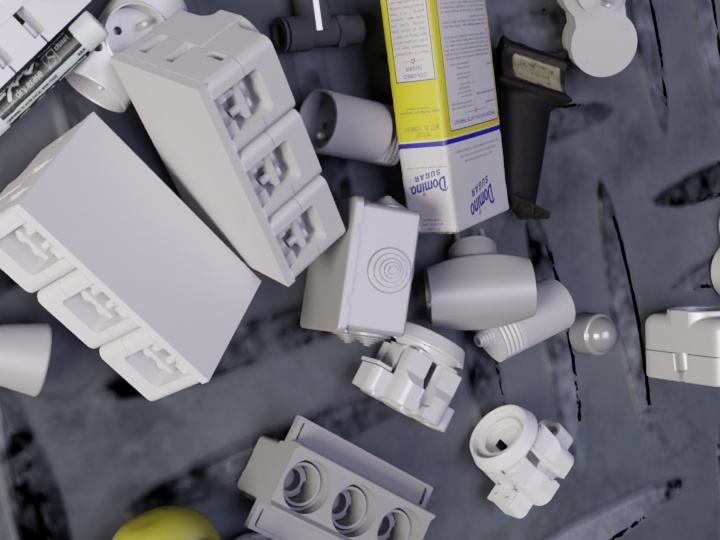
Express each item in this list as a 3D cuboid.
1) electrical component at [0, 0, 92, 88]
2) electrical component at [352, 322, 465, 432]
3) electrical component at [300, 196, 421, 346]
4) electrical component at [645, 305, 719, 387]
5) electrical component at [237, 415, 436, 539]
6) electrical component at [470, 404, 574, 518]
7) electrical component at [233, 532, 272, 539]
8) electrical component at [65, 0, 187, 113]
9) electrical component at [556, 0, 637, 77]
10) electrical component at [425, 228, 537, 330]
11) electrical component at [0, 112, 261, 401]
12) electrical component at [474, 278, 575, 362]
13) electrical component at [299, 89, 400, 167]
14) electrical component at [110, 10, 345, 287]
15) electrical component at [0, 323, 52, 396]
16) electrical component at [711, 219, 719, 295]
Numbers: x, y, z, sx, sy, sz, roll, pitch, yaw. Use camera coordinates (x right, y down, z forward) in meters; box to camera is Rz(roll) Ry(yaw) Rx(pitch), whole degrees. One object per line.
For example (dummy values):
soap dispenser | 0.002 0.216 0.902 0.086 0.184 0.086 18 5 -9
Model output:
electrical component | -0.208 -0.150 0.625 0.055 0.050 0.089 47 69 -23
electrical component | 0.040 0.074 0.775 0.078 0.058 0.057 33 78 -27
electrical component | 0.000 0.000 0.726 0.048 0.100 0.099 9 86 -19
electrical component | 0.286 0.061 0.897 0.054 0.095 0.059 -4 93 -30
electrical component | -0.018 0.159 0.738 0.121 0.063 0.078 33 75 -27
electrical component | 0.121 0.141 0.824 0.057 0.058 0.078 47 69 -26
electrical component | -0.068 0.211 0.722 0.048 0.048 0.062 9 94 -30
electrical component | -0.132 -0.132 0.675 0.079 0.044 0.077 36 74 -26
electrical component | 0.181 -0.216 0.824 0.052 0.073 0.138 -12 110 3
electrical component | 0.086 0.001 0.801 0.077 0.043 0.079 -5 55 -1
electrical component | -0.145 -0.004 0.649 0.150 0.062 0.089 47 42 -23
electrical component | 0.122 0.040 0.829 0.081 0.043 0.043 -23 102 -28
electrical component | 0.001 -0.098 0.753 0.081 0.043 0.043 6 88 -42
electrical component | -0.074 -0.076 0.655 0.062 0.089 0.150 -43 135 -23
electrical component | -0.219 0.048 0.630 0.065 0.044 0.044 11 85 -25
electrical component | 0.364 -0.040 0.953 0.052 0.074 0.138 16 83 -30
